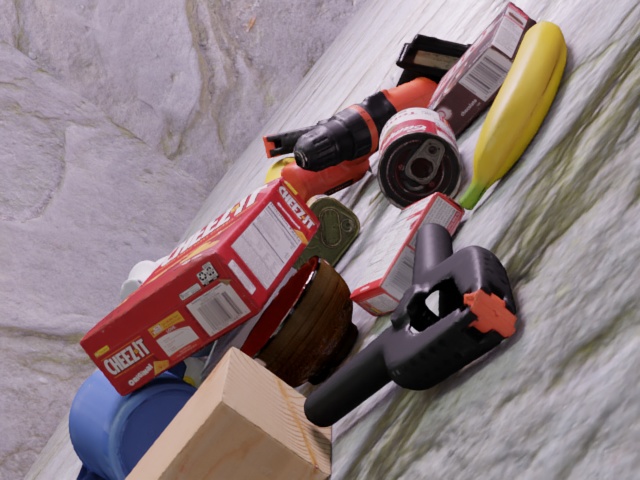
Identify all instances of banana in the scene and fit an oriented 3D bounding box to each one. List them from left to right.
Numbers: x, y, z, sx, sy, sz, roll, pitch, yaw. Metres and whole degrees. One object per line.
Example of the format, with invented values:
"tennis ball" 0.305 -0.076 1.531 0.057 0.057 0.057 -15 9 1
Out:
"banana" 0.151 -0.112 0.798 0.070 0.037 0.197 -37 20 56

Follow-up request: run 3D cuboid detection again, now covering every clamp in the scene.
"clamp" 0.016 -0.129 1.299 0.171 0.039 0.120 -10 -4 -3
"clamp" 0.058 0.057 0.652 0.164 0.036 0.210 -55 10 -7

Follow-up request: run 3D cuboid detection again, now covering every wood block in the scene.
"wood block" -0.089 0.190 0.737 0.206 0.090 0.091 -51 10 14

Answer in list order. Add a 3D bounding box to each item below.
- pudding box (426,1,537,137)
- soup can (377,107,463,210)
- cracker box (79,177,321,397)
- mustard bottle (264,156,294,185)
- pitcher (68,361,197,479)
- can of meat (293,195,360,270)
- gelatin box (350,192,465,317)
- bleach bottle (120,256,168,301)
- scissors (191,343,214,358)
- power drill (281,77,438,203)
"pudding box" 0.143 -0.150 0.970 0.114 0.039 0.090 -45 12 42
"soup can" 0.082 -0.069 0.891 0.069 0.068 0.102 -51 9 17
"cracker box" -0.104 0.036 0.984 0.164 0.072 0.213 -33 10 23
"mustard bottle" -0.030 -0.047 1.283 0.058 0.096 0.191 -28 19 23
"pitcher" -0.172 0.195 1.035 0.243 0.144 0.149 166 98 -72
"can of meat" -0.007 0.001 1.122 0.102 0.057 0.084 -53 6 3
"gelatin box" 0.065 0.012 0.801 0.089 0.030 0.073 -57 8 -17
"bleach bottle" -0.152 0.051 1.216 0.068 0.102 0.250 -21 -10 19
"scissors" -0.182 0.112 1.152 0.096 0.016 0.202 -11 6 -36
"power drill" 0.025 -0.096 1.141 0.184 0.057 0.188 -26 -4 -27
